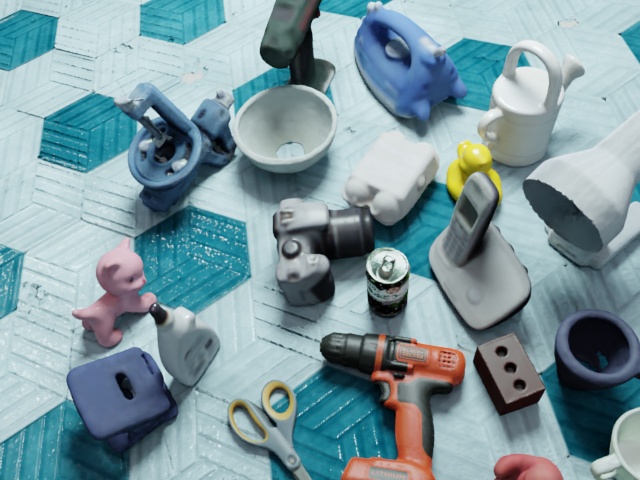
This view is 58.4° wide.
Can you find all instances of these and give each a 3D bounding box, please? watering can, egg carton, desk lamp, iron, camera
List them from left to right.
[{"bbox_3d":[0.007,0.003,0.792,0.136,0.101,0.143,-6,58,3],"label":"camera"},{"bbox_3d":[0.108,-0.094,0.858,0.107,0.069,0.150,27,65,21],"label":"egg carton"},{"bbox_3d":[0.129,-0.321,0.953,0.119,0.142,0.257,-32,60,-13],"label":"iron"},{"bbox_3d":[0.304,-0.210,0.834,0.100,0.194,0.173,30,66,22],"label":"watering can"},{"bbox_3d":[0.352,-0.057,0.723,0.203,0.214,0.117,-36,61,-15],"label":"desk lamp"}]

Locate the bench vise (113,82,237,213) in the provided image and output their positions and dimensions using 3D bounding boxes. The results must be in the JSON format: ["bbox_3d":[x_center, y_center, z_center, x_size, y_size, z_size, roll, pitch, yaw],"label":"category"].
[{"bbox_3d":[-0.221,-0.172,0.855,0.121,0.220,0.207,14,61,15],"label":"bench vise"}]

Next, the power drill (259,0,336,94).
[{"bbox_3d":[-0.026,-0.343,0.945,0.075,0.209,0.230,14,61,15],"label":"power drill"}]

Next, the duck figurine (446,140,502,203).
[{"bbox_3d":[0.229,-0.100,0.839,0.077,0.086,0.104,-20,58,-6],"label":"duck figurine"}]

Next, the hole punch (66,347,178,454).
[{"bbox_3d":[-0.244,0.190,0.711,0.101,0.091,0.108,-33,61,-13],"label":"hole punch"}]

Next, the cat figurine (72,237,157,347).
[{"bbox_3d":[-0.281,0.065,0.776,0.067,0.118,0.128,30,66,22],"label":"cat figurine"}]

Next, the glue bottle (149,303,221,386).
[{"bbox_3d":[-0.172,0.117,0.699,0.037,0.173,0.078,24,64,20],"label":"glue bottle"}]

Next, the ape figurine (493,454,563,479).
[{"bbox_3d":[0.229,0.262,0.613,0.076,0.092,0.077,-18,58,-4],"label":"ape figurine"}]

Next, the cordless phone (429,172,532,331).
[{"bbox_3d":[0.205,0.014,0.713,0.094,0.185,0.147,-25,59,-8],"label":"cordless phone"}]

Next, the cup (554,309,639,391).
[{"bbox_3d":[0.328,0.145,0.672,0.117,0.095,0.092,22,63,19],"label":"cup"}]

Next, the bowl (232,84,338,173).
[{"bbox_3d":[-0.052,-0.165,0.917,0.167,0.075,0.167,-3,58,5],"label":"bowl"}]
